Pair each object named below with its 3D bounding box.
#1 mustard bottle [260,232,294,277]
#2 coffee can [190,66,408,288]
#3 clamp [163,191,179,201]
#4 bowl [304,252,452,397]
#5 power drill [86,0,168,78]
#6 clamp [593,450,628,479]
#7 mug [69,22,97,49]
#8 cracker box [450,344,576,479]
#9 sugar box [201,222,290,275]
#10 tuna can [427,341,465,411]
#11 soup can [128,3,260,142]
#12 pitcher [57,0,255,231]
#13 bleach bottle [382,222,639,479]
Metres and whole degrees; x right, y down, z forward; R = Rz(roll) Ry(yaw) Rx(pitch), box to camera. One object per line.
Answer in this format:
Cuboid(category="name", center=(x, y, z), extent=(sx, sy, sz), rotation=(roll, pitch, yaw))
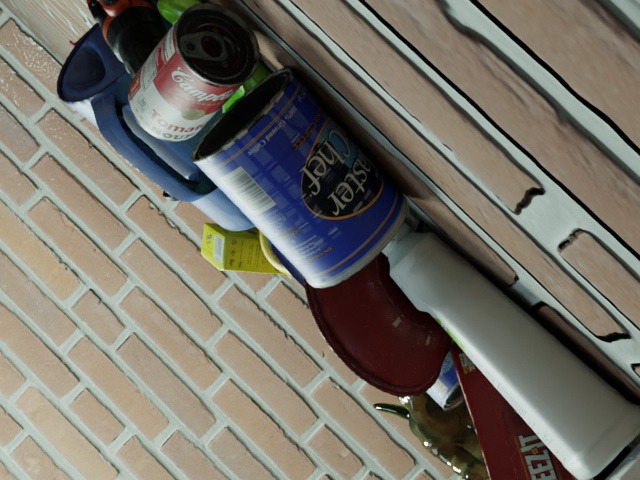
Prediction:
Cuboid(category="mustard bottle", center=(-0.007, 0.002, 1.137), extent=(0.192, 0.096, 0.058), rotation=(43, -175, 21))
Cuboid(category="coffee can", center=(-0.015, -0.047, 0.821), extent=(0.140, 0.103, 0.103), rotation=(47, 174, -19))
Cuboid(category="clamp", center=(-0.140, -0.105, 1.190), extent=(0.039, 0.120, 0.171), rotation=(-5, -178, 28))
Cuboid(category="bowl", center=(0.065, 0.052, 0.922), extent=(0.162, 0.055, 0.162), rotation=(28, -139, -28))
Cuboid(category="power drill", center=(-0.190, -0.224, 0.873), extent=(0.184, 0.057, 0.187), rotation=(58, 180, 36))
Cuboid(category="clamp", center=(0.277, 0.214, 0.961), extent=(0.165, 0.036, 0.210), rotation=(44, 171, 22))
Cuboid(category="mug", center=(-0.211, -0.208, 1.153), extent=(0.093, 0.081, 0.117), rotation=(47, 174, -22))
Cuboid(category="cracker box", center=(0.191, 0.193, 0.956), extent=(0.213, 0.072, 0.164), rotation=(54, -162, -58))
Cuboid(category="sugar box", center=(-0.040, 0.012, 1.233), extent=(0.176, 0.048, 0.093), rotation=(2, -169, -22))
Cuboid(category="tuna can", center=(0.140, 0.125, 1.040), extent=(0.034, 0.086, 0.086), rotation=(45, 175, 22))
Cuboid(category="soup can", center=(-0.098, -0.126, 0.815), extent=(0.068, 0.068, 0.102), rotation=(45, 144, -7))
Cuboid(category="pitcher", center=(-0.133, -0.109, 1.055), extent=(0.145, 0.149, 0.242), rotation=(19, 160, 51))
Cuboid(category="bleach bottle", center=(0.136, 0.074, 0.831), extent=(0.251, 0.068, 0.102), rotation=(45, 174, 17))
